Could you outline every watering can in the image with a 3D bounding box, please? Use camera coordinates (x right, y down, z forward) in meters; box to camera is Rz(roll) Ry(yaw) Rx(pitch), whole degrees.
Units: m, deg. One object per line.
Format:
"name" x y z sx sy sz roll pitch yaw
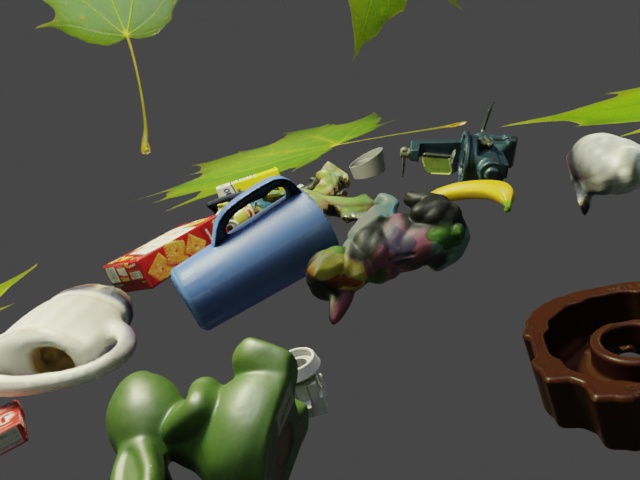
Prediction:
"watering can" -0.429 0.153 0.766 0.347 0.102 0.228 -4 20 7

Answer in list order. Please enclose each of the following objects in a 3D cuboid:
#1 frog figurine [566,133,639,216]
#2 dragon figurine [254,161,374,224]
"frog figurine" 0.455 -0.112 0.754 0.158 0.123 0.138 -20 -6 32
"dragon figurine" 0.003 -0.052 1.029 0.242 0.119 0.419 -9 32 3
